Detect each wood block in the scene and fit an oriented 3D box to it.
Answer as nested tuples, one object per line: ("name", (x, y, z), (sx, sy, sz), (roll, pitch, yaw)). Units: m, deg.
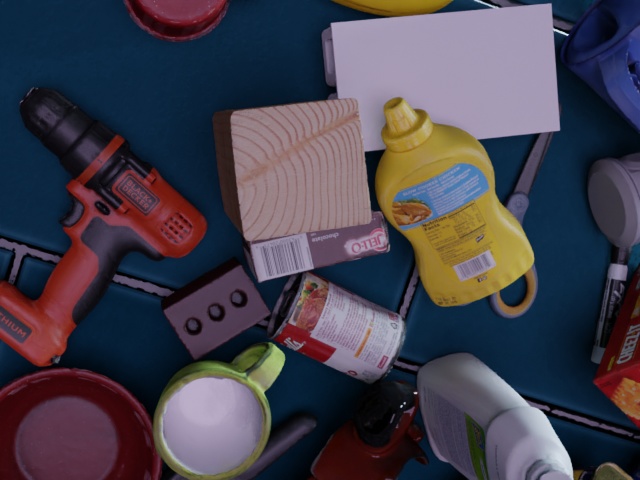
("wood block", (-0.029, -0.060, 0.820), (0.090, 0.206, 0.090), (-7, 97, -8))

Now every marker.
("marker", (0.268, 0.054, 0.976), (0.020, 0.020, 0.121), (8, 95, -10))

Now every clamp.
("clamp", (-0.071, 0.229, 0.934), (0.171, 0.039, 0.120), (-15, 96, -7))

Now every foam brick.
("foam brick", (-0.089, 0.057, 0.903), (0.078, 0.051, 0.053), (-32, 101, -4))

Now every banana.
("banana", (0.038, -0.226, 0.900), (0.197, 0.037, 0.069), (7, 77, -11))

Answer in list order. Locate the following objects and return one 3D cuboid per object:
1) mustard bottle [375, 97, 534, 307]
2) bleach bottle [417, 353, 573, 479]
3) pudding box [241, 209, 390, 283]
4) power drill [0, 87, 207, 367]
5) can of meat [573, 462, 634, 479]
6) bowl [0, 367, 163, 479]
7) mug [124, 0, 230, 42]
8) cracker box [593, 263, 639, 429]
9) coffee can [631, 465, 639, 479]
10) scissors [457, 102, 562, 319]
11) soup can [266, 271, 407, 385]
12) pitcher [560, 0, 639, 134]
("mustard bottle", (0.099, -0.036, 0.871), (0.096, 0.058, 0.191), (-25, 123, 11))
("bleach bottle", (0.143, 0.164, 0.851), (0.068, 0.251, 0.102), (-17, 99, -7))
("pudding box", (-0.006, 0.001, 0.890), (0.113, 0.090, 0.039), (-11, 96, -7))
("power drill", (-0.214, -0.006, 0.873), (0.184, 0.057, 0.187), (42, 89, -11))
("can of meat", (0.222, 0.249, 0.942), (0.057, 0.084, 0.102), (39, 62, -19))
("bowl", (-0.214, 0.180, 0.896), (0.162, 0.055, 0.162), (-1, 97, -9))
("mug", (-0.102, -0.207, 0.854), (0.117, 0.081, 0.093), (7, 95, -10))
("cracker box", (0.349, 0.129, 0.933), (0.213, 0.072, 0.164), (44, 48, -11))
("coffee can", (0.293, 0.284, 0.965), (0.102, 0.103, 0.140), (39, 89, -11))
("scissors", (0.187, -0.015, 0.955), (0.096, 0.016, 0.202), (38, 91, -9))
("soup can", (0.014, 0.074, 0.914), (0.102, 0.068, 0.068), (26, 92, -12))
("pitcher", (0.329, -0.114, 0.907), (0.242, 0.145, 0.149), (42, 89, -14))
